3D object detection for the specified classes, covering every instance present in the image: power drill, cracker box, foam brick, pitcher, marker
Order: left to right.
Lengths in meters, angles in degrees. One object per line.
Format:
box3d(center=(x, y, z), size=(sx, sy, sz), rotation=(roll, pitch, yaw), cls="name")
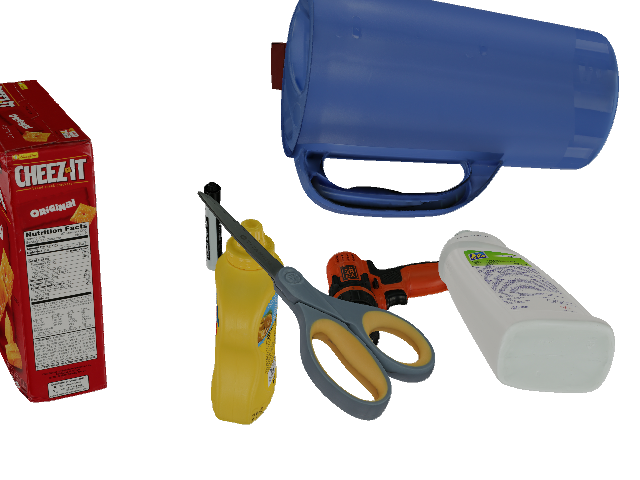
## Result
box3d(center=(-0.233, -0.002, 0.857), size=(0.072, 0.214, 0.164), rotation=(-11, 28, -26), cls="cracker box")
box3d(center=(-0.120, -0.016, 1.198), size=(0.020, 0.121, 0.020), rotation=(2, 41, -2), cls="marker")
box3d(center=(-0.011, -0.189, 1.166), size=(0.078, 0.051, 0.053), rotation=(0, 11, -16), cls="foam brick")
box3d(center=(0.103, 0.062, 1.192), size=(0.187, 0.057, 0.184), rotation=(-4, 28, -4), cls="power drill")
box3d(center=(0.093, -0.107, 0.805), size=(0.242, 0.149, 0.145), rotation=(5, 33, -10), cls="pitcher")

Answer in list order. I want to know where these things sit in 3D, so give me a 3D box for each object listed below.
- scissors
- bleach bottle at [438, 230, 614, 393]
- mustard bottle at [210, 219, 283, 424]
box3d(center=(0.000, 0.031, 0.679), size=(0.096, 0.016, 0.202), rotation=(-4, 44, -32), cls="scissors")
box3d(center=(0.172, 0.049, 0.972), size=(0.102, 0.068, 0.251), rotation=(4, 21, -10), cls="bleach bottle")
box3d(center=(-0.064, 0.064, 0.939), size=(0.058, 0.192, 0.096), rotation=(10, 36, 6), cls="mustard bottle")
